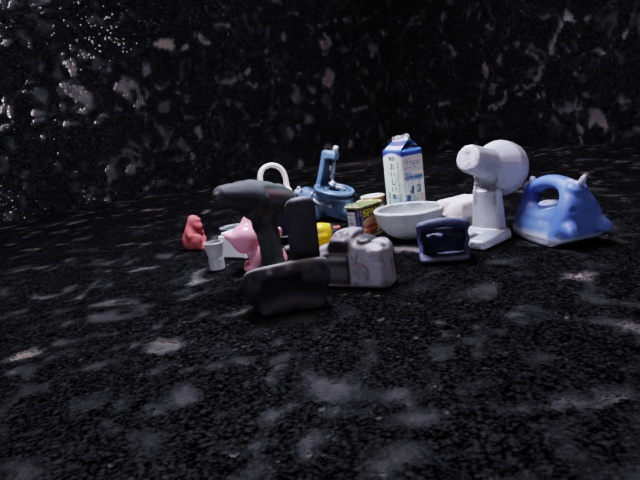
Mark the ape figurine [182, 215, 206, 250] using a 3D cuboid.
[{"bbox_3d":[-0.335,-0.021,1.537,0.076,0.092,0.078,-3,13,18],"label":"ape figurine"}]

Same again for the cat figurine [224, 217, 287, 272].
[{"bbox_3d":[-0.140,0.005,1.246,0.128,0.118,0.067,-8,12,-5],"label":"cat figurine"}]

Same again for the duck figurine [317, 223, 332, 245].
[{"bbox_3d":[0.011,0.004,1.236,0.105,0.086,0.077,-11,13,-16],"label":"duck figurine"}]

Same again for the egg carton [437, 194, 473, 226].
[{"bbox_3d":[0.356,-0.071,1.420,0.151,0.069,0.107,-14,14,-30],"label":"egg carton"}]

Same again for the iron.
[{"bbox_3d":[0.478,-0.074,1.197,0.119,0.141,0.257,-10,13,-14],"label":"iron"}]

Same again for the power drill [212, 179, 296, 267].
[{"bbox_3d":[-0.119,-0.022,1.140,0.075,0.208,0.230,0,14,29],"label":"power drill"}]

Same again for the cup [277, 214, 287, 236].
[{"bbox_3d":[-0.072,-0.045,1.489,0.118,0.095,0.091,-11,13,-18],"label":"cup"}]

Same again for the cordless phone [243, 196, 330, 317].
[{"bbox_3d":[-0.061,0.024,0.955,0.148,0.185,0.094,-11,13,-17],"label":"cordless phone"}]

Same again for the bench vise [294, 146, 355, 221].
[{"bbox_3d":[0.005,-0.163,1.690,0.207,0.220,0.122,-3,13,18],"label":"bench vise"}]

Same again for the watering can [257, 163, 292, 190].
[{"bbox_3d":[-0.124,-0.126,1.656,0.172,0.194,0.101,4,17,42],"label":"watering can"}]

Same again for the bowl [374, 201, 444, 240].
[{"bbox_3d":[0.212,-0.043,1.363,0.167,0.075,0.167,-7,12,2],"label":"bowl"}]

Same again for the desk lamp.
[{"bbox_3d":[0.361,-0.106,1.239,0.117,0.214,0.204,5,17,43],"label":"desk lamp"}]

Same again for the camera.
[{"bbox_3d":[0.082,0.023,1.077,0.142,0.101,0.137,0,14,30],"label":"camera"}]

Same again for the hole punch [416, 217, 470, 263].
[{"bbox_3d":[0.243,-0.007,1.144,0.108,0.091,0.101,-5,13,10],"label":"hole punch"}]
